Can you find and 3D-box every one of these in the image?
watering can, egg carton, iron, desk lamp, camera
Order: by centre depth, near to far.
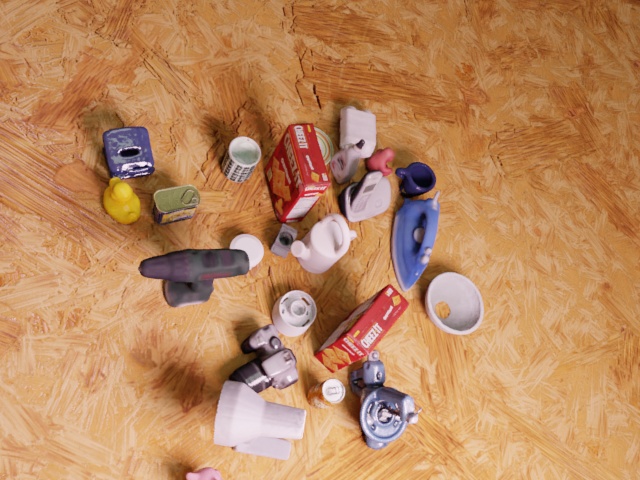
[{"bbox_3d":[-0.123,0.362,1.141,0.203,0.213,0.118,16,63,-15],"label":"desk lamp"},{"bbox_3d":[-0.130,0.272,1.242,0.137,0.100,0.143,-25,79,-29],"label":"camera"},{"bbox_3d":[0.013,0.007,1.360,0.101,0.193,0.173,47,60,3],"label":"watering can"},{"bbox_3d":[0.265,-0.001,1.496,0.119,0.141,0.258,17,63,-14],"label":"iron"},{"bbox_3d":[0.104,-0.302,1.602,0.107,0.069,0.150,9,65,-18],"label":"egg carton"}]

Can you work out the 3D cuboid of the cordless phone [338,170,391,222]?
[{"bbox_3d":[0.138,-0.129,1.474,0.148,0.184,0.094,-22,77,-28],"label":"cordless phone"}]

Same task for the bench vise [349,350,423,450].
[{"bbox_3d":[0.133,0.345,1.248,0.122,0.219,0.207,-19,76,-27],"label":"bench vise"}]

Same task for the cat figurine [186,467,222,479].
[{"bbox_3d":[-0.207,0.492,1.106,0.067,0.117,0.128,-33,83,-30],"label":"cat figurine"}]

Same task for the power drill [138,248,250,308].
[{"bbox_3d":[-0.271,0.076,1.208,0.230,0.208,0.075,-9,71,-25],"label":"power drill"}]

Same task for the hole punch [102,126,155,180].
[{"bbox_3d":[-0.441,-0.201,1.327,0.109,0.091,0.101,-14,74,-26],"label":"hole punch"}]

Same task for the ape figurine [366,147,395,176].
[{"bbox_3d":[0.175,-0.223,1.584,0.076,0.092,0.078,5,66,-20],"label":"ape figurine"}]

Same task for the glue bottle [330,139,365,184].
[{"bbox_3d":[0.078,-0.216,1.495,0.037,0.173,0.078,-19,76,-27],"label":"glue bottle"}]

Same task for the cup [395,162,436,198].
[{"bbox_3d":[0.248,-0.160,1.584,0.118,0.094,0.091,15,63,-15],"label":"cup"}]

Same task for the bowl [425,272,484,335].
[{"bbox_3d":[0.336,0.172,1.488,0.168,0.074,0.167,8,65,-18],"label":"bowl"}]

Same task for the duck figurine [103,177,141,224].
[{"bbox_3d":[-0.442,-0.093,1.283,0.078,0.086,0.104,-27,80,-29],"label":"duck figurine"}]
